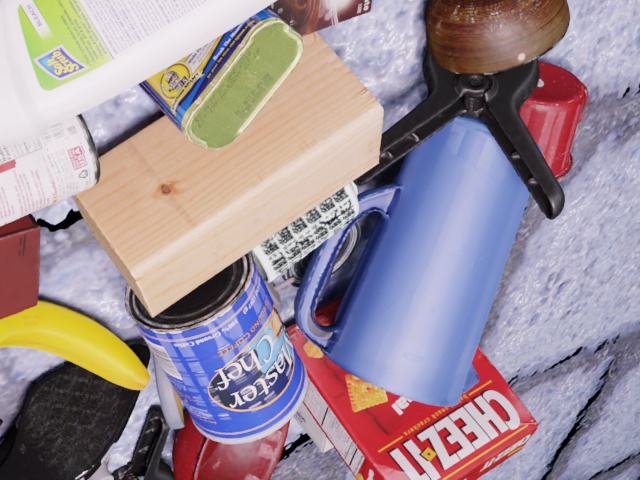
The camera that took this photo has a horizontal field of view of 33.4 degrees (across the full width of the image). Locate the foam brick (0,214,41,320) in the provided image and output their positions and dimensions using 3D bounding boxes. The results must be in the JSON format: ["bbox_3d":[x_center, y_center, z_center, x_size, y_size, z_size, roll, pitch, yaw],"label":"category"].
[{"bbox_3d":[-0.222,0.010,0.713,0.052,0.051,0.078,-20,141,-35],"label":"foam brick"}]

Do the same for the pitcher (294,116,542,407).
[{"bbox_3d":[0.091,0.010,0.926,0.149,0.145,0.243,7,105,-61],"label":"pitcher"}]

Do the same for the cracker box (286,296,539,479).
[{"bbox_3d":[0.079,0.145,1.035,0.164,0.214,0.072,-28,155,-22],"label":"cracker box"}]

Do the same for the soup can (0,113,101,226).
[{"bbox_3d":[-0.196,-0.046,0.660,0.102,0.069,0.068,-26,144,-25],"label":"soup can"}]

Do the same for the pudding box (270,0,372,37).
[{"bbox_3d":[-0.004,-0.196,0.719,0.089,0.039,0.113,-25,144,-27],"label":"pudding box"}]

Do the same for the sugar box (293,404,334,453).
[{"bbox_3d":[0.049,0.143,1.118,0.176,0.093,0.048,-24,144,-25],"label":"sugar box"}]

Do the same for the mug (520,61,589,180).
[{"bbox_3d":[0.206,-0.115,0.992,0.117,0.093,0.081,-19,136,-28],"label":"mug"}]

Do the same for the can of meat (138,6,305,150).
[{"bbox_3d":[-0.070,-0.121,0.694,0.102,0.084,0.057,-51,147,11],"label":"can of meat"}]

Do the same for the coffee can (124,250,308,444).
[{"bbox_3d":[-0.078,0.077,0.834,0.102,0.103,0.140,-34,132,-14],"label":"coffee can"}]

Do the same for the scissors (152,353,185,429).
[{"bbox_3d":[-0.134,0.083,0.865,0.016,0.096,0.202,-12,146,-2],"label":"scissors"}]

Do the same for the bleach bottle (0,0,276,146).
[{"bbox_3d":[-0.131,-0.135,0.617,0.250,0.102,0.068,-31,-179,-6],"label":"bleach bottle"}]

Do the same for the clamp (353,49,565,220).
[{"bbox_3d":[0.113,-0.113,0.855,0.164,0.210,0.036,5,150,5],"label":"clamp"}]

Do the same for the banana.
[{"bbox_3d":[-0.201,0.077,0.799,0.037,0.070,0.197,-31,157,19],"label":"banana"}]

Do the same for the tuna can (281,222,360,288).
[{"bbox_3d":[-0.006,0.001,0.950,0.086,0.034,0.086,-28,144,-22],"label":"tuna can"}]

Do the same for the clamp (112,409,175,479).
[{"bbox_3d":[-0.174,0.227,1.028,0.120,0.039,0.171,-33,150,-6],"label":"clamp"}]

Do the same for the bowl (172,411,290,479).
[{"bbox_3d":[-0.094,0.196,1.032,0.161,0.055,0.162,-42,142,-45],"label":"bowl"}]

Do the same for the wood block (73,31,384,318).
[{"bbox_3d":[-0.064,-0.050,0.762,0.206,0.091,0.090,-34,161,-13],"label":"wood block"}]
